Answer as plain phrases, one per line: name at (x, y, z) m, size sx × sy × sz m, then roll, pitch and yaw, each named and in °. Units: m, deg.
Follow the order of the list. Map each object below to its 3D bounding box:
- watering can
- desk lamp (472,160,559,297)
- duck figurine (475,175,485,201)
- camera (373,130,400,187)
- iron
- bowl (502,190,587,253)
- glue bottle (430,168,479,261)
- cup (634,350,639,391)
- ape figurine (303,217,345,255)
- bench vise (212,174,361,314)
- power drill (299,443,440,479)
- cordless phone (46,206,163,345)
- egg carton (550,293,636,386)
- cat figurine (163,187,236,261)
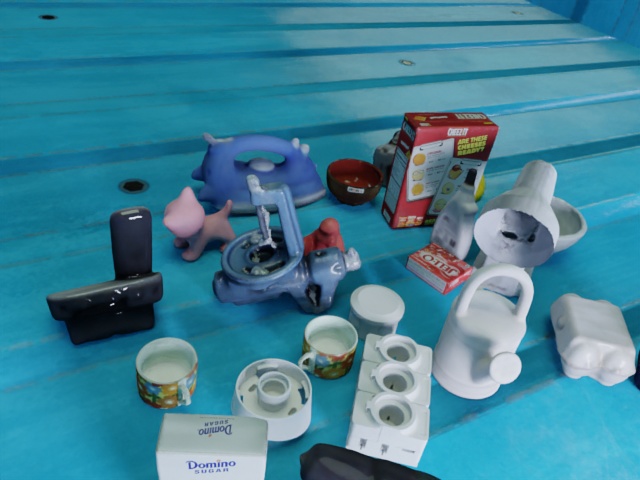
watering can at (0.220, 0.116, 0.752) m, size 0.101 × 0.194 × 0.172 m, roll -7°, pitch 39°, yaw -21°
desk lamp at (0.317, -0.013, 0.931) m, size 0.117 × 0.213 × 0.204 m, roll 22°, pitch 38°, yaw 16°
duck figurine at (0.313, -0.133, 1.201) m, size 0.105 × 0.086 × 0.077 m, roll -25°, pitch 49°, yaw -38°
camera at (0.201, -0.167, 1.207) m, size 0.136 × 0.101 × 0.143 m, roll 32°, pitch 42°, yaw 27°
iron at (-0.102, -0.137, 1.060) m, size 0.259 × 0.141 × 0.118 m, roll -6°, pitch 39°, yaw -20°
bowl at (0.408, -0.024, 1.086) m, size 0.167 × 0.075 × 0.167 m, roll 7°, pitch 36°, yaw -5°
glue bottle at (0.243, -0.047, 0.994) m, size 0.037 × 0.173 × 0.078 m, roll -13°, pitch 42°, yaw -28°
cup at (0.486, 0.189, 0.800) m, size 0.091 × 0.095 × 0.118 m, roll 18°, pitch 37°, yaw 11°
ape figurine at (0.009, 0.003, 0.939) m, size 0.077 × 0.092 × 0.076 m, roll 28°, pitch 40°, yaw 23°
bench vise at (-0.047, 0.000, 0.822) m, size 0.208 × 0.220 × 0.121 m, roll -9°, pitch 40°, yaw -24°
power drill at (0.080, 0.277, 0.489) m, size 0.229 × 0.208 × 0.076 m, roll 16°, pitch 37°, yaw 9°
cordless phone at (-0.282, 0.036, 0.748) m, size 0.148 × 0.185 × 0.094 m, roll -14°, pitch 42°, yaw -29°
egg carton at (0.404, 0.145, 0.861) m, size 0.107 × 0.069 × 0.150 m, roll 12°, pitch 36°, yaw 3°
cat figurine at (-0.195, -0.031, 0.916) m, size 0.128 × 0.118 × 0.067 m, roll -15°, pitch 43°, yaw -30°
